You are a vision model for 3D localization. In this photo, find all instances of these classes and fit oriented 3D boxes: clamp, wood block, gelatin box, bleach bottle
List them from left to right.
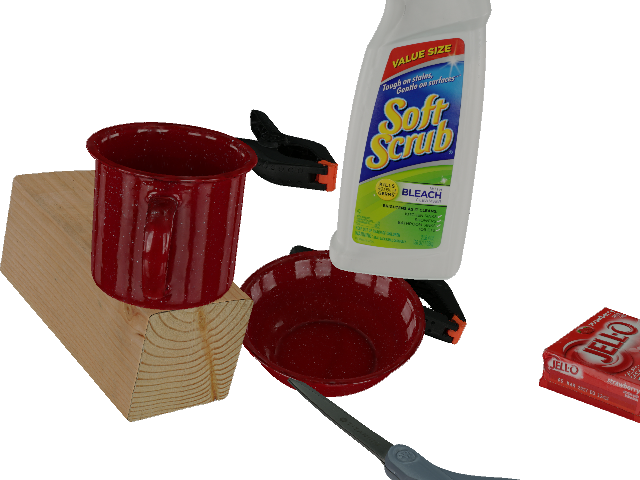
[{"bbox_3d":[-0.153,0.033,0.808,0.090,0.091,0.206,-7,34,-42],"label":"wood block"},{"bbox_3d":[-0.059,-0.087,1.065,0.120,0.039,0.172,-25,36,-33],"label":"clamp"},{"bbox_3d":[0.076,0.048,1.227,0.164,0.036,0.210,-17,49,-37],"label":"clamp"},{"bbox_3d":[0.063,-0.099,0.750,0.102,0.251,0.068,6,24,9],"label":"bleach bottle"},{"bbox_3d":[0.195,0.078,0.687,0.073,0.030,0.089,20,28,37],"label":"gelatin box"}]

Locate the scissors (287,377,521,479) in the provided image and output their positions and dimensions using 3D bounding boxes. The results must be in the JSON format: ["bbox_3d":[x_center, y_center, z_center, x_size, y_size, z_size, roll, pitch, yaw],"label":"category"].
[{"bbox_3d":[0.064,0.119,0.558,0.096,0.016,0.202,-4,26,-24],"label":"scissors"}]

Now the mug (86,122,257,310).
[{"bbox_3d":[-0.085,-0.009,0.586,0.093,0.081,0.117,5,23,-7],"label":"mug"}]

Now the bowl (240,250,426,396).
[{"bbox_3d":[0.006,0.080,0.908,0.162,0.055,0.162,2,40,-2],"label":"bowl"}]
